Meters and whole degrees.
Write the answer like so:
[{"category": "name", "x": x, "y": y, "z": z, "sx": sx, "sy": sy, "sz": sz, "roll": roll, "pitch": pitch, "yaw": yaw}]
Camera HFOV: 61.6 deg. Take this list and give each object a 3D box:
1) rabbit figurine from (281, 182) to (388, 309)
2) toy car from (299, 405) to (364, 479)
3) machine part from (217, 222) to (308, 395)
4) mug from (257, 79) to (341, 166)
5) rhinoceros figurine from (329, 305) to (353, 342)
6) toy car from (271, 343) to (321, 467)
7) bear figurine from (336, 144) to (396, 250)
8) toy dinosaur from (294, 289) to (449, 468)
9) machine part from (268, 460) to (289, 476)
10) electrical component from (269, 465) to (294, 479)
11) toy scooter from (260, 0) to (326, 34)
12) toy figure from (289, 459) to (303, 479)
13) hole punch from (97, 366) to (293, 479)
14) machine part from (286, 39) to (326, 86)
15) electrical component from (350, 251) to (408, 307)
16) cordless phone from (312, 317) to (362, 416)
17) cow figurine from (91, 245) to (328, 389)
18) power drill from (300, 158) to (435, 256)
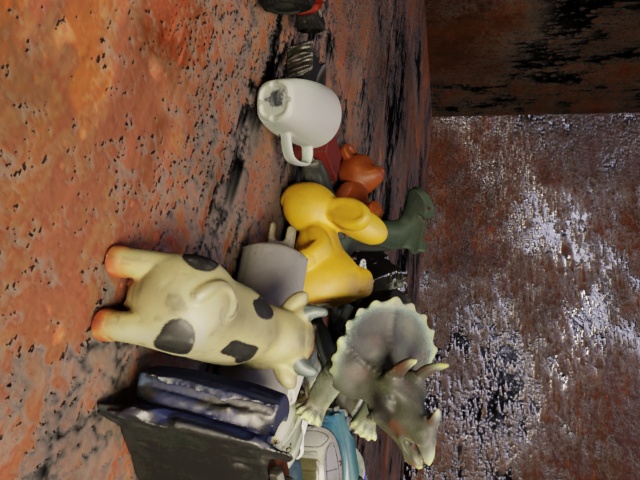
[{"category": "rabbit figurine", "x": -0.001, "y": -0.002, "z": 0.693, "sx": 0.121, "sy": 0.162, "sz": 0.173, "roll": 31, "pitch": 44, "yaw": -59}, {"category": "toy car", "x": 0.001, "y": 0.328, "z": 0.780, "sx": 0.103, "sy": 0.109, "sz": 0.161, "roll": 13, "pitch": 75, "yaw": -68}, {"category": "machine part", "x": -0.062, "y": 0.093, "z": 0.574, "sx": 0.079, "sy": 0.079, "sz": 0.243, "roll": 59, "pitch": 37, "yaw": -63}, {"category": "mug", "x": -0.033, "y": -0.148, "z": 0.659, "sx": 0.107, "sy": 0.081, "sz": 0.109, "roll": 1, "pitch": 98, "yaw": -63}, {"category": "rhinoceros figurine", "x": 0.059, "y": 0.153, "z": 1.025, "sx": 0.112, "sy": 0.073, "sz": 0.190, "roll": 65, "pitch": 31, "yaw": -56}, {"category": "toy car", "x": -0.036, "y": 0.211, "z": 0.720, "sx": 0.202, "sy": 0.056, "sz": 0.073, "roll": -61, "pitch": 149, "yaw": -58}, {"category": "bear figurine", "x": 0.085, "y": -0.085, "z": 0.991, "sx": 0.120, "sy": 0.132, "sz": 0.196, "roll": 49, "pitch": 49, "yaw": -42}, {"category": "toy dinosaur", "x": 0.079, "y": 0.130, "z": 0.702, "sx": 0.192, "sy": 0.131, "sz": 0.405, "roll": -60, "pitch": 179, "yaw": 18}, {"category": "machine part", "x": -0.086, "y": 0.303, "z": 0.557, "sx": 0.179, "sy": 0.056, "sz": 0.179, "roll": 3, "pitch": 90, "yaw": -73}, {"category": "electrical component", "x": -0.045, "y": 0.281, "z": 0.554, "sx": 0.063, "sy": 0.021, "sz": 0.093, "roll": -60, "pitch": 149, "yaw": -55}, {"category": "toy scooter", "x": -0.028, "y": -0.332, "z": 0.641, "sx": 0.184, "sy": 0.075, "sz": 0.135, "roll": -38, "pitch": 129, "yaw": -74}, {"category": "toy figure", "x": -0.055, "y": 0.350, "z": 0.662, "sx": 0.064, "sy": 0.058, "sz": 0.154, "roll": 84, "pitch": 13, "yaw": -62}, {"category": "hole punch", "x": -0.082, "y": 0.139, "z": 0.420, "sx": 0.092, "sy": 0.142, "sz": 0.115, "roll": -69, "pitch": 170, "yaw": -45}, {"category": "machine part", "x": -0.013, "y": -0.232, "z": 0.779, "sx": 0.138, "sy": 0.039, "sz": 0.084, "roll": 41, "pitch": 57, "yaw": -73}, {"category": "electrical component", "x": 0.071, "y": 0.063, "z": 0.946, "sx": 0.115, "sy": 0.134, "sz": 0.058, "roll": -18, "pitch": 120, "yaw": -27}, {"category": "cordless phone", "x": 0.027, "y": 0.205, "z": 0.860, "sx": 0.147, "sy": 0.089, "sz": 0.184, "roll": -113, "pitch": -178, "yaw": -55}, {"category": "cow figurine", "x": -0.073, "y": 0.066, "z": 0.439, "sx": 0.194, "sy": 0.127, "sz": 0.085, "roll": 52, "pitch": 46, "yaw": -63}, {"category": "power drill", "x": 0.068, "y": -0.028, "z": 0.824, "sx": 0.086, "sy": 0.207, "sz": 0.231, "roll": -130, "pitch": -146, "yaw": -49}]
